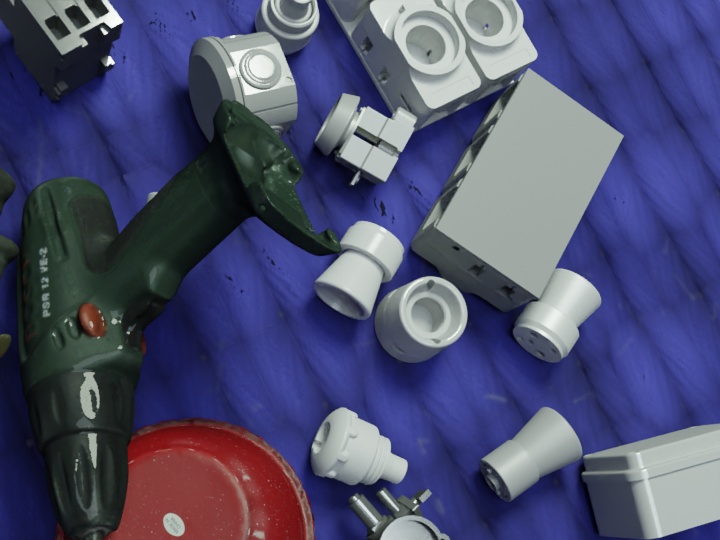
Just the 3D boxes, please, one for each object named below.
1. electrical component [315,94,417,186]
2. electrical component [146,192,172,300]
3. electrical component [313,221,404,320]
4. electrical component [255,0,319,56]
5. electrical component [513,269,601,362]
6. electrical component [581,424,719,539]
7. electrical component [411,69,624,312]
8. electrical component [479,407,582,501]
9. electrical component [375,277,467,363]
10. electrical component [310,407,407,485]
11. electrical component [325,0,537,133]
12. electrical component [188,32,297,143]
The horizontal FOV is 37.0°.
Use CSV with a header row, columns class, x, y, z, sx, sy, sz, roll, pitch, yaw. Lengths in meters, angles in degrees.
class,x,y,z,sx,sy,sz,roll,pitch,yaw
electrical component,0.001,-0.094,0.770,0.055,0.048,0.066,29,87,-9
electrical component,-0.130,-0.013,0.711,0.044,0.044,0.065,21,75,-12
electrical component,0.000,0.000,0.747,0.045,0.045,0.055,34,68,-7
electrical component,-0.050,-0.184,0.770,0.043,0.062,0.043,5,75,-17
electrical component,0.143,0.033,0.784,0.045,0.045,0.055,40,69,-5
electrical component,0.224,0.148,0.763,0.113,0.078,0.057,-10,82,-20
electrical component,0.114,-0.056,0.789,0.089,0.062,0.150,34,69,-7
electrical component,0.117,0.132,0.753,0.065,0.044,0.044,-32,87,-18
electrical component,0.043,0.034,0.751,0.055,0.047,0.055,5,75,-17
electrical component,0.001,0.123,0.717,0.062,0.048,0.048,26,69,-17
electrical component,0.039,-0.211,0.807,0.105,0.060,0.186,-29,86,-22
electrical component,-0.082,-0.122,0.735,0.051,0.080,0.080,-18,82,-26
